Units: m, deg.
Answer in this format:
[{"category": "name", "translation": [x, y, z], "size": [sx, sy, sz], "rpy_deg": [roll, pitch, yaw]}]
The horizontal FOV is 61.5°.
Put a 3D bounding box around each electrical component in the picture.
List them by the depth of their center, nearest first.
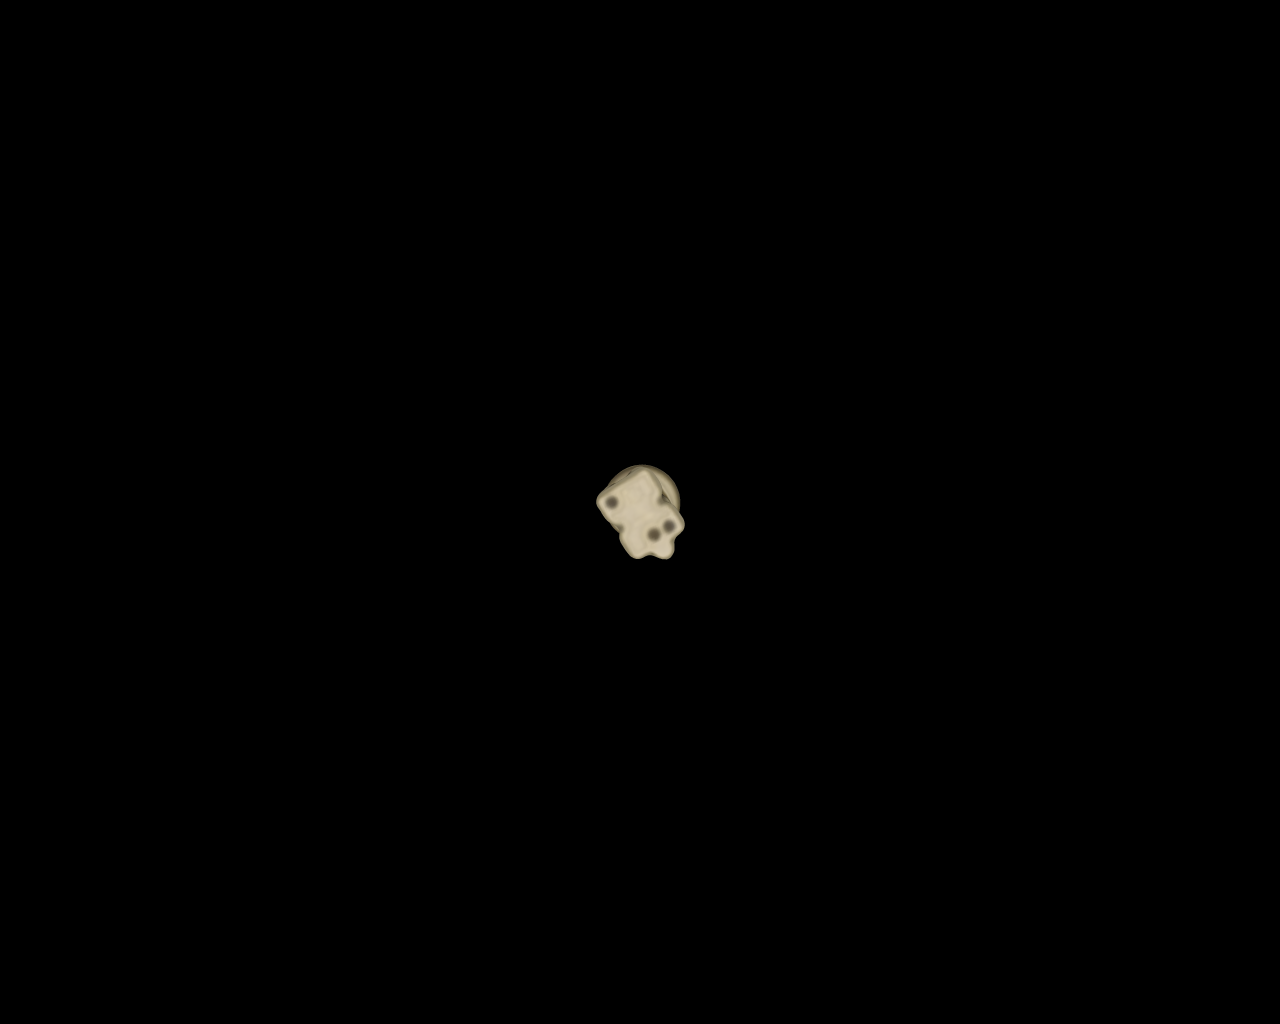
[{"category": "electrical component", "translation": [0.001, -0.003, 0.650], "size": [0.048, 0.066, 0.055], "rpy_deg": [-31, 8, 5]}]
